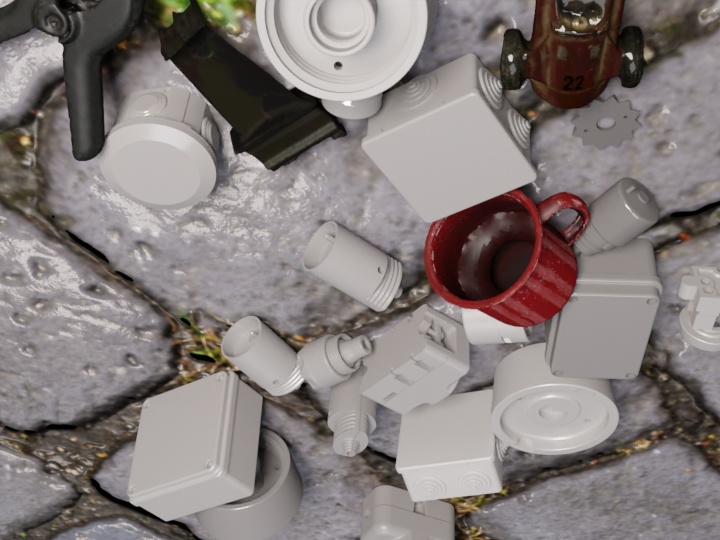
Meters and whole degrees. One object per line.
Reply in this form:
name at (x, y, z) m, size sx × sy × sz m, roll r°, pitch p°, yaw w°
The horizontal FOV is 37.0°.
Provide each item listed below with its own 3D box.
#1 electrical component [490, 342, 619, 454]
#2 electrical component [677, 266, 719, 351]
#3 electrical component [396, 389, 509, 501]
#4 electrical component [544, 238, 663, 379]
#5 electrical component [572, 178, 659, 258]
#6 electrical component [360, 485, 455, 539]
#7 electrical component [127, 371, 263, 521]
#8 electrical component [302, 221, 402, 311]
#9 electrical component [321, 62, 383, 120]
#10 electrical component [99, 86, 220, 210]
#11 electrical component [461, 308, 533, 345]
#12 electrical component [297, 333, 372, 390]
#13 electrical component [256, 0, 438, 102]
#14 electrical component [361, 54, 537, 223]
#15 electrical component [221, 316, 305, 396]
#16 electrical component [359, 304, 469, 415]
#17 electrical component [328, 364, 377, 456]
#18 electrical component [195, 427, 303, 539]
electrical component at (0.167, 0.106, 0.933) m, size 0.108 × 0.060 × 0.108 m, roll 2°, pitch 139°, yaw 2°
electrical component at (0.281, 0.031, 0.852) m, size 0.066 × 0.048 × 0.055 m, roll 3°, pitch 131°, yaw 0°
electrical component at (0.084, 0.160, 0.975) m, size 0.100 × 0.099 × 0.048 m, roll -10°, pitch 124°, yaw 15°
electrical component at (0.190, 0.032, 0.851) m, size 0.078 × 0.057 × 0.113 m, roll 2°, pitch 139°, yaw 3°
electrical component at (0.183, -0.034, 0.789) m, size 0.040 × 0.040 × 0.078 m, roll 26°, pitch 135°, yaw -23°
electrical component at (0.051, 0.273, 1.134) m, size 0.095 × 0.059 × 0.053 m, roll 20°, pitch 136°, yaw -17°
electrical component at (-0.150, 0.161, 0.985) m, size 0.109 × 0.108 × 0.056 m, roll -22°, pitch 135°, yaw 26°
electrical component at (0.000, 0.000, 0.839) m, size 0.081 × 0.043 × 0.043 m, roll 31°, pitch 132°, yaw -27°
electrical component at (-0.004, -0.127, 0.699) m, size 0.040 × 0.040 × 0.046 m, roll 5°, pitch 134°, yaw -1°
electrical component at (-0.137, -0.084, 0.748) m, size 0.080 × 0.051 × 0.080 m, roll 2°, pitch 139°, yaw 2°
electrical component at (0.110, 0.033, 0.861) m, size 0.047 × 0.055 × 0.055 m, roll -8°, pitch 137°, yaw 18°
electrical component at (-0.020, 0.075, 0.926) m, size 0.062 × 0.043 × 0.043 m, roll -26°, pitch 131°, yaw 28°
electrical component at (-0.009, -0.151, 0.627) m, size 0.108 × 0.060 × 0.108 m, roll 2°, pitch 115°, yaw 4°
electrical component at (0.061, -0.089, 0.729) m, size 0.100 × 0.048 × 0.099 m, roll -22°, pitch 133°, yaw 26°
electrical component at (-0.078, 0.080, 0.936) m, size 0.043 × 0.043 × 0.081 m, roll -22°, pitch 133°, yaw 27°
electrical component at (0.049, 0.079, 0.920) m, size 0.056 × 0.050 × 0.089 m, roll 29°, pitch 132°, yaw -26°
electrical component at (-0.007, 0.129, 0.958) m, size 0.043 × 0.081 × 0.043 m, roll 2°, pitch 139°, yaw 2°
electrical component at (-0.112, 0.198, 1.029) m, size 0.108 × 0.108 × 0.060 m, roll -3°, pitch 132°, yaw 8°
